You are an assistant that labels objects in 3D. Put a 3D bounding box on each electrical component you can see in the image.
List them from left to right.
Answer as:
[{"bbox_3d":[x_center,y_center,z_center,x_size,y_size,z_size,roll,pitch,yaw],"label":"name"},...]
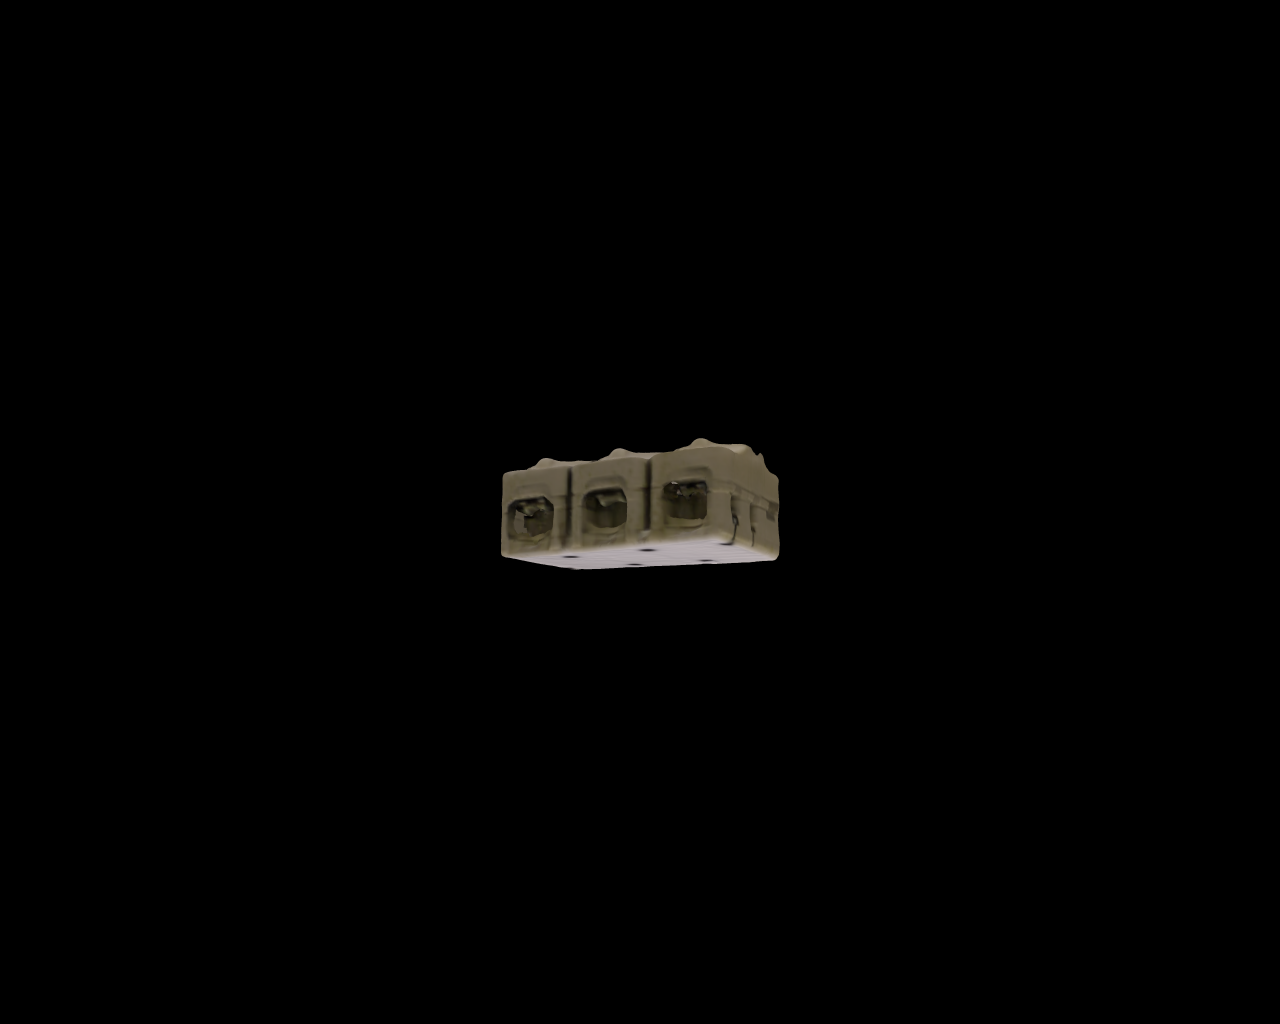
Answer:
[{"bbox_3d":[0.001,-0.003,0.650,0.150,0.061,0.089,-5,-11,28],"label":"electrical component"}]
